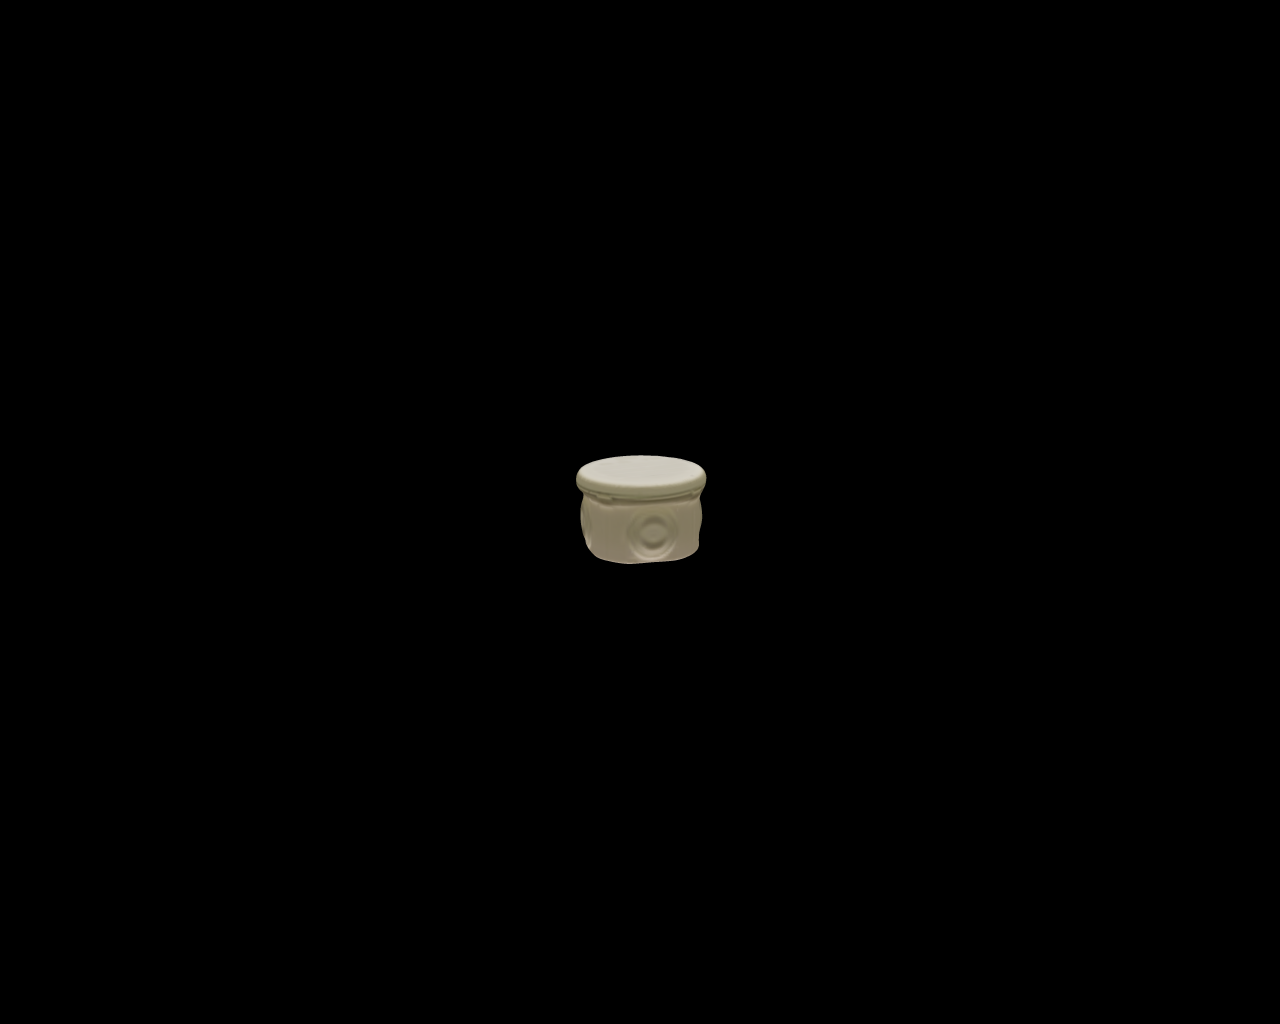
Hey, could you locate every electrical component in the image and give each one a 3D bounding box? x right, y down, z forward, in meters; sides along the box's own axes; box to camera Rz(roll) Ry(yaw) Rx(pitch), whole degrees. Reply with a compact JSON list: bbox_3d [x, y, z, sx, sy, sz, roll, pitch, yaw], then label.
[{"bbox_3d":[0.001,-0.003,0.650,0.080,0.051,0.080,0,16,0],"label":"electrical component"}]
